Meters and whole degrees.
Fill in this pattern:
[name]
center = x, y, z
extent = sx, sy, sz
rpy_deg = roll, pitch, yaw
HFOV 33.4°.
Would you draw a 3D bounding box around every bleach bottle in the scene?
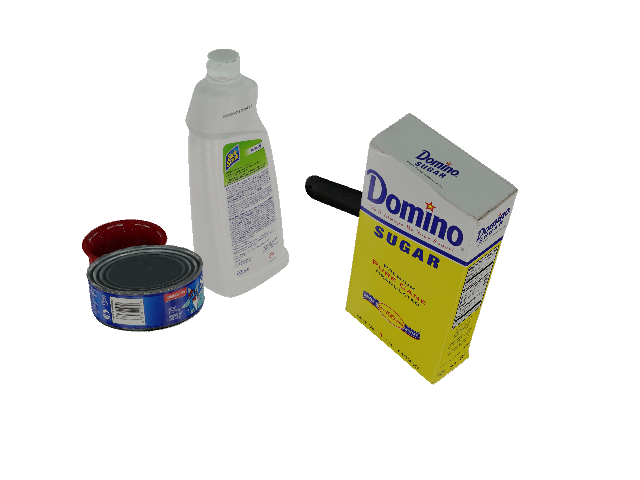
[bleach bottle]
center = -0.083, -0.070, 1.052
extent = 0.068, 0.251, 0.102
rpy_deg = 26, 42, 33

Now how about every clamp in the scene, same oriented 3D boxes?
[clamp]
center = 0.093, -0.023, 1.154
extent = 0.164, 0.036, 0.210
rpy_deg = -16, 52, -31

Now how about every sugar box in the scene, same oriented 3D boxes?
[sugar box]
center = 0.068, 0.010, 0.715
extent = 0.048, 0.176, 0.093
rpy_deg = -36, 60, -28

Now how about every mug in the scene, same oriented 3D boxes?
[mug]
center = -0.224, 0.030, 1.200
extent = 0.117, 0.081, 0.093
rpy_deg = 24, 39, 35

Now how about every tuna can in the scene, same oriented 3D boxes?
[tuna can]
center = -0.130, 0.035, 0.798
extent = 0.086, 0.034, 0.086
rpy_deg = -2, 23, 0
